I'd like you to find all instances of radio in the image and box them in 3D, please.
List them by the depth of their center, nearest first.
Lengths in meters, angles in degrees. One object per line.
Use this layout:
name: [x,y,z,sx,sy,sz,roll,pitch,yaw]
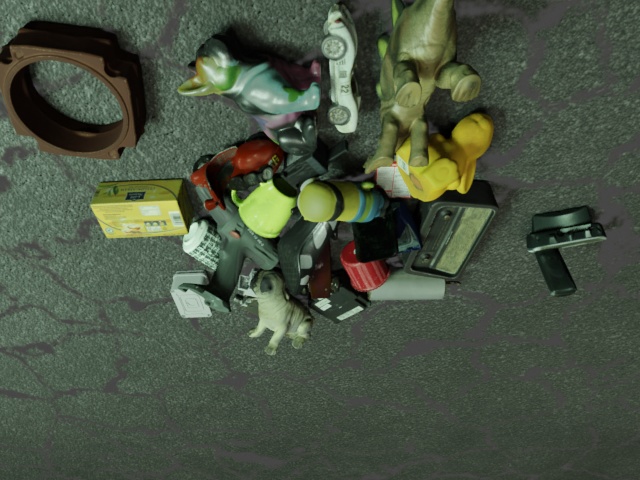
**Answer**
radio: [0.254,-0.018,1.091,0.131,0.073,0.229,7,136,-7]

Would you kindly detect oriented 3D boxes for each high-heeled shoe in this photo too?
high-heeled shoe: [-0.002,-0.003,1.073,0.145,0.086,0.248,-20,135,-29]

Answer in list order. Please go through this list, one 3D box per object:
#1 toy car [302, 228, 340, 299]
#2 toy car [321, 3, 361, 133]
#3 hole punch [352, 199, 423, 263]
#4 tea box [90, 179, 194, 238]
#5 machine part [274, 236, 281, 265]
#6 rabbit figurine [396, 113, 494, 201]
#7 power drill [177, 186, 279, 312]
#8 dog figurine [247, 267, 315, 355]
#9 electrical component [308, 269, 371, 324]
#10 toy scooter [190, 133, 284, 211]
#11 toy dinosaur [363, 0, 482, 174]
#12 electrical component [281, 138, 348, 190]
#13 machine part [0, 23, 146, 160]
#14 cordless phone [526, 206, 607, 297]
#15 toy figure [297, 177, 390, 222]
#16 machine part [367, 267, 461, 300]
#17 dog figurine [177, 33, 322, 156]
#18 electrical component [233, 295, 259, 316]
toy car: [-0.003,0.040,1.150,0.089,0.053,0.201,-6,123,-2]
toy car: [0.035,-0.260,0.831,0.056,0.073,0.201,0,137,5]
hole punch: [0.131,-0.018,1.061,0.092,0.115,0.142,-3,172,-40]
tea box: [-0.345,-0.061,1.053,0.170,0.068,0.098,-1,137,3]
machine part: [-0.074,0.044,1.188,0.084,0.039,0.138,-38,124,23]
rabbit figurine: [0.229,-0.141,0.924,0.173,0.122,0.162,-41,148,-5]
power drill: [-0.194,0.022,1.051,0.086,0.207,0.231,-10,139,46]
dog figurine: [-0.074,0.138,1.206,0.121,0.172,0.190,26,119,33]
electrical component: [0.038,0.129,1.264,0.115,0.058,0.134,-31,128,27]
toy scooter: [-0.150,-0.113,0.948,0.184,0.135,0.075,-16,133,15]
toy dinosaur: [0.137,-0.257,0.736,0.105,0.198,0.471,3,148,-16]
electrical component: [-0.010,-0.148,0.952,0.119,0.075,0.047,-26,132,31]
machine part: [-0.391,-0.230,0.859,0.201,0.087,0.200,7,137,-5]
cordless phone: [0.498,0.029,1.060,0.147,0.184,0.088,-10,132,12]
toy figure: [0.045,-0.070,0.953,0.180,0.082,0.089,3,-178,-30]
machine part: [0.193,0.097,1.214,0.243,0.079,0.079,-2,137,1]
dog figurine: [-0.107,-0.226,0.851,0.219,0.108,0.191,7,140,0]
electrical component: [-0.151,0.156,1.302,0.078,0.045,0.102,-34,127,30]
